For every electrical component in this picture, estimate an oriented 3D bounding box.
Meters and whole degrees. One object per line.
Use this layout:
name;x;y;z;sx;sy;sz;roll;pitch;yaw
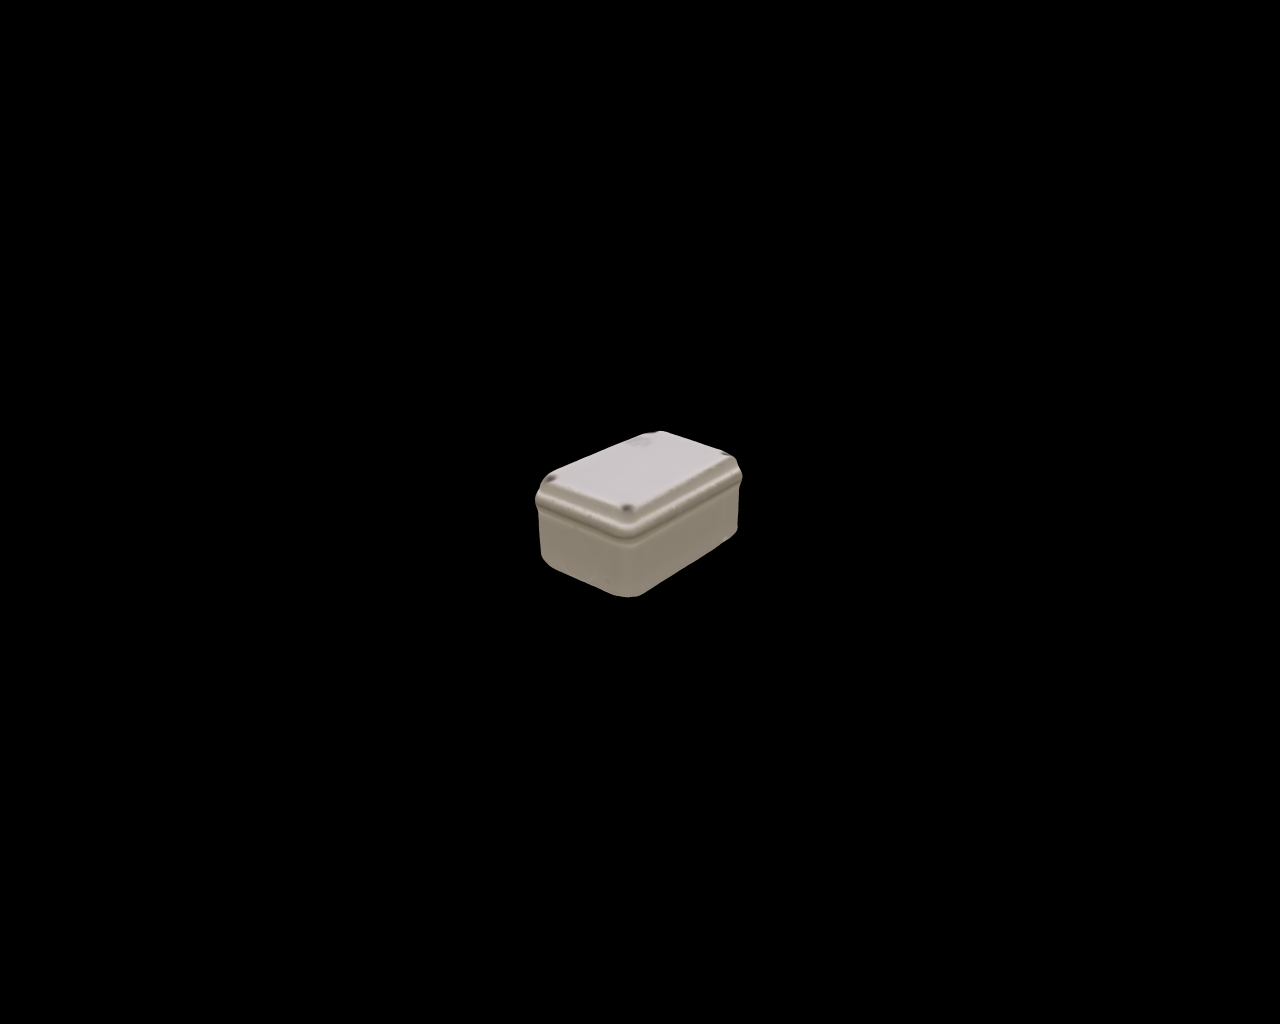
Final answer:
electrical component;0.001;-0.003;0.650;0.078;0.057;0.113;21;33;36
